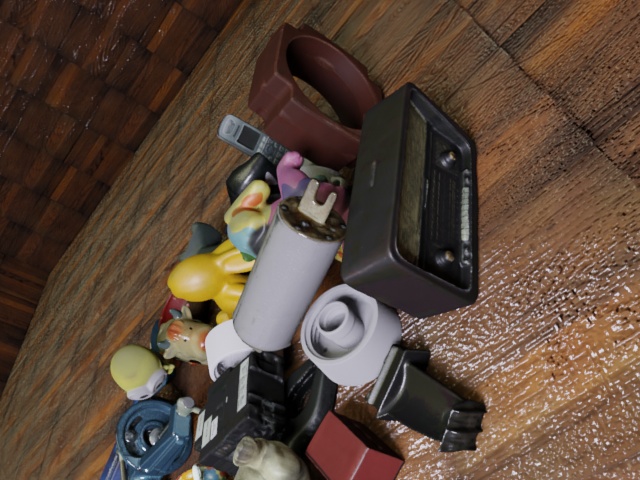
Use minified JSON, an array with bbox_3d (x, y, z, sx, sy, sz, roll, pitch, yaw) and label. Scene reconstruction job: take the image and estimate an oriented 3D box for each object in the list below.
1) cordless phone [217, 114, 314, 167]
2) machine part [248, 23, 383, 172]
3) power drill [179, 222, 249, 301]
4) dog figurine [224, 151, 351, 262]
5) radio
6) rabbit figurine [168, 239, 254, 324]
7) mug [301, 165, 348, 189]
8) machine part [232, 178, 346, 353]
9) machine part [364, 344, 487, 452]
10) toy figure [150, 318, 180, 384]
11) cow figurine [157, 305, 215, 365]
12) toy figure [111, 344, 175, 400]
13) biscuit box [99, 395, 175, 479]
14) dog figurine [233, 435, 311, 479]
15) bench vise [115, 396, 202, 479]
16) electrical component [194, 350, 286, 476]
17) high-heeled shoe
[{"bbox_3d":[-0.080,-0.185,0.934,0.089,0.184,0.146,-5,60,62],"label":"cordless phone"},{"bbox_3d":[-0.003,-0.214,0.819,0.087,0.201,0.201,-37,37,40],"label":"machine part"},{"bbox_3d":[-0.167,0.005,1.004,0.207,0.086,0.232,4,70,44],"label":"power drill"},{"bbox_3d":[-0.001,-0.002,0.664,0.191,0.108,0.219,-42,51,3],"label":"dog figurine"},{"bbox_3d":[0.102,-0.040,0.566,0.073,0.131,0.229,-26,43,45],"label":"radio"},{"bbox_3d":[-0.133,0.071,0.796,0.162,0.173,0.122,-58,24,12],"label":"rabbit figurine"},{"bbox_3d":[-0.001,-0.048,0.803,0.110,0.080,0.107,-1,72,48],"label":"mug"},{"bbox_3d":[-0.037,0.040,0.585,0.079,0.079,0.243,-103,32,-51],"label":"machine part"},{"bbox_3d":[0.094,0.148,0.505,0.084,0.039,0.139,-57,27,-5],"label":"machine part"},{"bbox_3d":[-0.300,0.219,1.040,0.064,0.058,0.155,-49,35,31],"label":"toy figure"},{"bbox_3d":[-0.217,0.162,0.889,0.195,0.127,0.085,-11,58,57],"label":"cow figurine"},{"bbox_3d":[-0.296,0.217,0.888,0.082,0.089,0.180,-59,5,-14],"label":"toy figure"},{"bbox_3d":[-0.326,0.371,0.937,0.063,0.059,0.202,-11,55,54],"label":"biscuit box"},{"bbox_3d":[-0.007,0.276,0.489,0.172,0.191,0.121,-50,-26,-51],"label":"dog figurine"},{"bbox_3d":[-0.243,0.320,0.792,0.240,0.129,0.224,-51,27,31],"label":"bench vise"},{"bbox_3d":[-0.099,0.211,0.654,0.134,0.058,0.115,-47,24,27],"label":"electrical component"},{"bbox_3d":[-0.071,-0.089,0.827,0.145,0.086,0.249,-59,-9,28],"label":"high-heeled shoe"}]
